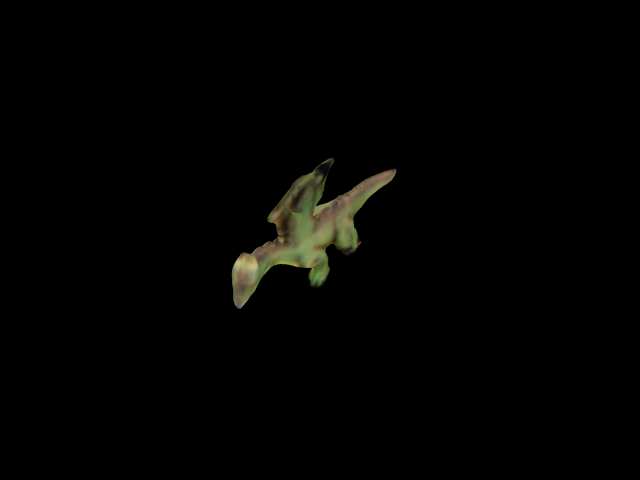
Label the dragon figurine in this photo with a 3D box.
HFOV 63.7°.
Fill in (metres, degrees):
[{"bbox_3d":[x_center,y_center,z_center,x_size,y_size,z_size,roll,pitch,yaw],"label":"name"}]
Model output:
[{"bbox_3d":[0.003,-0.043,0.850,0.123,0.415,0.238,38,-19,15],"label":"dragon figurine"}]
